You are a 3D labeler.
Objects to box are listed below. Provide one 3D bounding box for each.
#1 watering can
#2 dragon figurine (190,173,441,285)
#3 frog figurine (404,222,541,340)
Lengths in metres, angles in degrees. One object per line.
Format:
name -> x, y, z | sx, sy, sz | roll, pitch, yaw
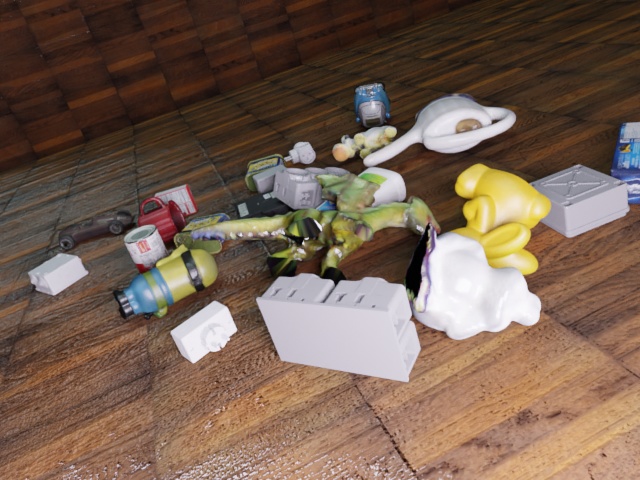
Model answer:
watering can -> 0.265, -0.255, 1.195 | 0.347, 0.102, 0.229 | -13, 26, 9
dragon figurine -> 0.003, -0.046, 0.906 | 0.411, 0.119, 0.248 | 10, 35, 15
frog figurine -> 0.195, 0.061, 0.666 | 0.159, 0.141, 0.120 | 16, -40, -6
